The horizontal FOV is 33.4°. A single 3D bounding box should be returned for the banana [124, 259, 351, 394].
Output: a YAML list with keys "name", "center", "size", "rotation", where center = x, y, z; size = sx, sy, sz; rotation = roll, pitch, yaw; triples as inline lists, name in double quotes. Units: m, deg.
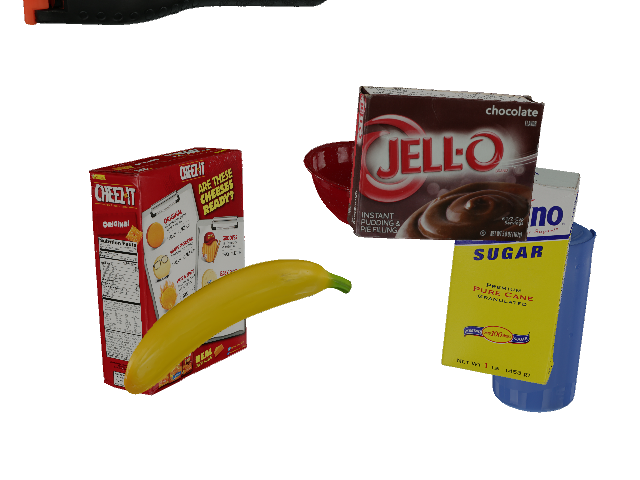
- name: "banana"
  center: [-0.074, 0.060, 0.821]
  size: [0.198, 0.069, 0.037]
  rotation: [-24, 36, 5]

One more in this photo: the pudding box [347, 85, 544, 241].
- name: "pudding box"
  center: [0.077, -0.048, 0.667]
  size: [0.113, 0.090, 0.039]
  rotation: [1, 19, -9]

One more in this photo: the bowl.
- name: "bowl"
  center: [0.061, -0.051, 1.104]
  size: [0.162, 0.055, 0.162]
  rotation: [5, 23, -3]

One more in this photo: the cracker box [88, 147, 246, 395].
- name: "cracker box"
  center: [-0.146, 0.024, 1.056]
  size: [0.072, 0.214, 0.163]
  rotation: [6, 15, 30]

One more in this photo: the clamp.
- name: "clamp"
  center: [-0.091, -0.153, 0.617]
  size: [0.171, 0.039, 0.120]
  rotation: [-9, 23, -24]

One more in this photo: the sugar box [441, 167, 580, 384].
- name: "sugar box"
  center: [0.156, 0.026, 0.884]
  size: [0.093, 0.176, 0.048]
  rotation: [9, 25, 15]

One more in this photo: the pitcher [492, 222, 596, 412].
- name: "pitcher"
  center: [0.272, 0.096, 1.382]
  size: [0.149, 0.243, 0.144]
  rotation: [5, 19, 16]
